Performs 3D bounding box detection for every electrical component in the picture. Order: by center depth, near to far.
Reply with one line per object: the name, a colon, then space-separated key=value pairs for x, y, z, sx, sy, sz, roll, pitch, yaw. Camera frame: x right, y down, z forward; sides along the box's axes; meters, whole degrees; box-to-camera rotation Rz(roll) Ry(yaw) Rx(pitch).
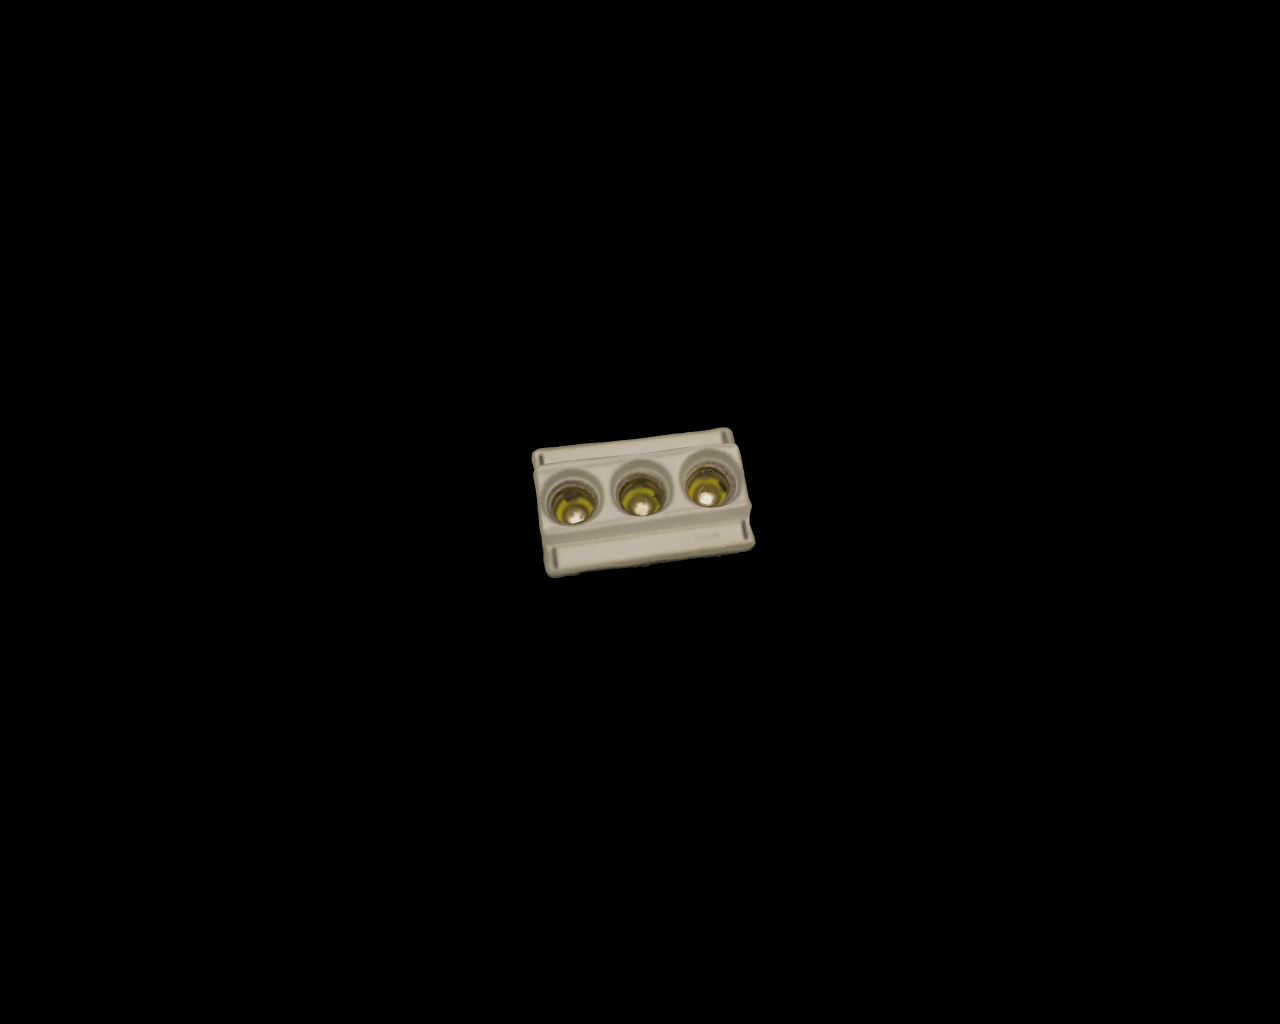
electrical component: x=0.001 y=-0.003 z=0.650 sx=0.121 sy=0.079 sz=0.063 roll=-8 pitch=-23 yaw=-3
